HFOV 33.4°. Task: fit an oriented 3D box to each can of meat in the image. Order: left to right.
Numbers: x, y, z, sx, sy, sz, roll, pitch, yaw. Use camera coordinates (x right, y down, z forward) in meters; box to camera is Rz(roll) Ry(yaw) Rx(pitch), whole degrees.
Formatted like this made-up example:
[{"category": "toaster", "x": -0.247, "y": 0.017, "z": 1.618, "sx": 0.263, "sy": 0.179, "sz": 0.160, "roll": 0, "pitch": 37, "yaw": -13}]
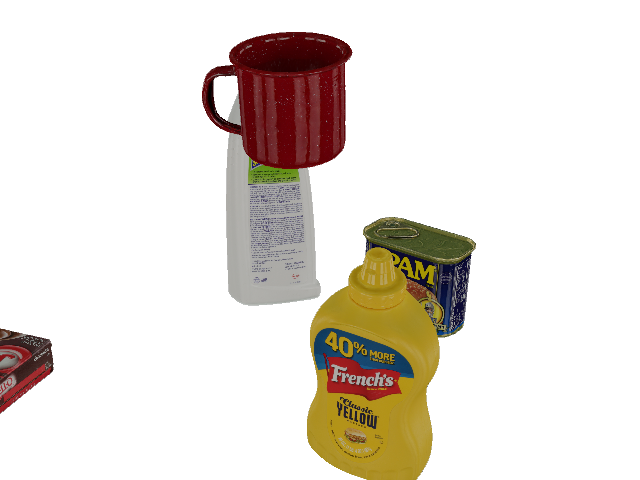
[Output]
[{"category": "can of meat", "x": 0.088, "y": 0.035, "z": 0.984, "sx": 0.102, "sy": 0.084, "sz": 0.057, "roll": 18, "pitch": 29, "yaw": 31}]

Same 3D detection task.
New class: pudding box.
[{"category": "pudding box", "x": -0.310, "y": 0.112, "z": 0.951, "sx": 0.114, "sy": 0.039, "sz": 0.089, "roll": 8, "pitch": 23, "yaw": 20}]

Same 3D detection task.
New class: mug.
[{"category": "mug", "x": -0.034, "y": -0.107, "z": 0.824, "sx": 0.117, "sy": 0.081, "sz": 0.093, "roll": 1, "pitch": 30, "yaw": 4}]

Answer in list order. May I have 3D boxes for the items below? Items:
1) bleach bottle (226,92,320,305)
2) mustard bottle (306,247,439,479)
[{"category": "bleach bottle", "x": -0.050, "y": -0.060, "z": 1.138, "sx": 0.102, "sy": 0.251, "sz": 0.068, "roll": -6, "pitch": 16, "yaw": -24}, {"category": "mustard bottle", "x": 0.039, "y": 0.089, "z": 0.786, "sx": 0.096, "sy": 0.192, "sz": 0.058, "roll": 18, "pitch": 36, "yaw": 23}]
